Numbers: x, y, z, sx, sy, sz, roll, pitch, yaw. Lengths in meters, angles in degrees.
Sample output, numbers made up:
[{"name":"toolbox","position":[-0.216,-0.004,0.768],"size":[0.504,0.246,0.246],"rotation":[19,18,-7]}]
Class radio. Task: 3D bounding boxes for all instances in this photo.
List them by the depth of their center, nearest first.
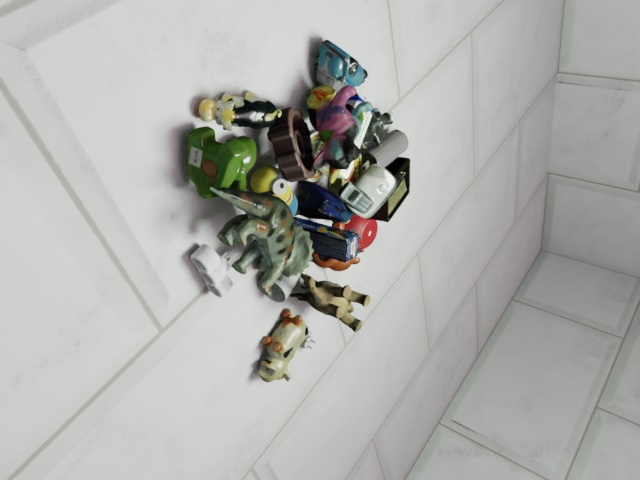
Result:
[{"name":"radio","position":[0.213,-0.162,1.649],"size":[0.229,0.073,0.130],"rotation":[-50,144,-51]}]

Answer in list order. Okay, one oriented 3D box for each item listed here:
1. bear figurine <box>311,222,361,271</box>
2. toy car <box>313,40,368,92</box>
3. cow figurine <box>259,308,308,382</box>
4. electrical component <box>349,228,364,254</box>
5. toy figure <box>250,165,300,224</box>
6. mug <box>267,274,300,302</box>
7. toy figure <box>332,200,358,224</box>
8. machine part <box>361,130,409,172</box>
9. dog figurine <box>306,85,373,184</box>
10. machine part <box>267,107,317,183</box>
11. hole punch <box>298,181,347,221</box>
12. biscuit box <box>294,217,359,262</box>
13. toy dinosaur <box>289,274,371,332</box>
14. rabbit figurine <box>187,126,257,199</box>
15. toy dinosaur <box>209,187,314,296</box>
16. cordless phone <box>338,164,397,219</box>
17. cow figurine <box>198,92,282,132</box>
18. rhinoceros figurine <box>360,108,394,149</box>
[{"name":"bear figurine","position":[0.041,0.023,1.509],"size":[0.196,0.120,0.132],"rotation":[4,79,-71]},{"name":"toy car","position":[0.041,-0.407,1.312],"size":[0.103,0.109,0.161],"rotation":[-51,160,12]},{"name":"cow figurine","position":[-0.102,0.302,1.479],"size":[0.195,0.086,0.127],"rotation":[-55,137,-22]},{"name":"electrical component","position":[0.086,0.013,1.596],"size":[0.045,0.078,0.102],"rotation":[-49,141,-35]},{"name":"toy figure","position":[-0.104,-0.101,1.268],"size":[0.180,0.089,0.082],"rotation":[70,9,-55]},{"name":"mug","position":[-0.092,0.088,1.375],"size":[0.107,0.081,0.109],"rotation":[-53,173,-39]},{"name":"toy figure","position":[0.085,-0.093,1.560],"size":[0.154,0.058,0.064],"rotation":[-33,141,-49]},{"name":"machine part","position":[0.190,-0.262,1.602],"size":[0.243,0.079,0.079],"rotation":[-38,135,-37]},{"name":"dog figurine","position":[0.024,-0.247,1.260],"size":[0.108,0.192,0.219],"rotation":[36,69,-49]},{"name":"machine part","position":[-0.061,-0.215,1.225],"size":[0.179,0.056,0.179],"rotation":[-13,90,-73]},{"name":"hole punch","position":[0.002,-0.100,1.395],"size":[0.142,0.116,0.092],"rotation":[23,80,-57]},{"name":"biscuit box","position":[-0.003,-0.004,1.348],"size":[0.059,0.203,0.062],"rotation":[-26,126,-51]},{"name":"toy dinosaur","position":[0.036,0.166,1.493],"size":[0.105,0.199,0.470],"rotation":[-62,151,-10]},{"name":"rabbit figurine","position":[-0.181,-0.154,1.107],"size":[0.170,0.121,0.158],"rotation":[-40,142,-58]},{"name":"toy dinosaur","position":[-0.113,-0.021,1.173],"size":[0.192,0.131,0.404],"rotation":[-49,154,-27]},{"name":"cordless phone","position":[0.117,-0.146,1.440],"size":[0.146,0.089,0.184],"rotation":[-50,154,7]},{"name":"cow figurine","position":[-0.161,-0.255,1.094],"size":[0.167,0.098,0.068],"rotation":[-22,130,-48]},{"name":"rhinoceros figurine","position":[0.138,-0.316,1.514],"size":[0.190,0.073,0.112],"rotation":[-25,116,-44]}]
